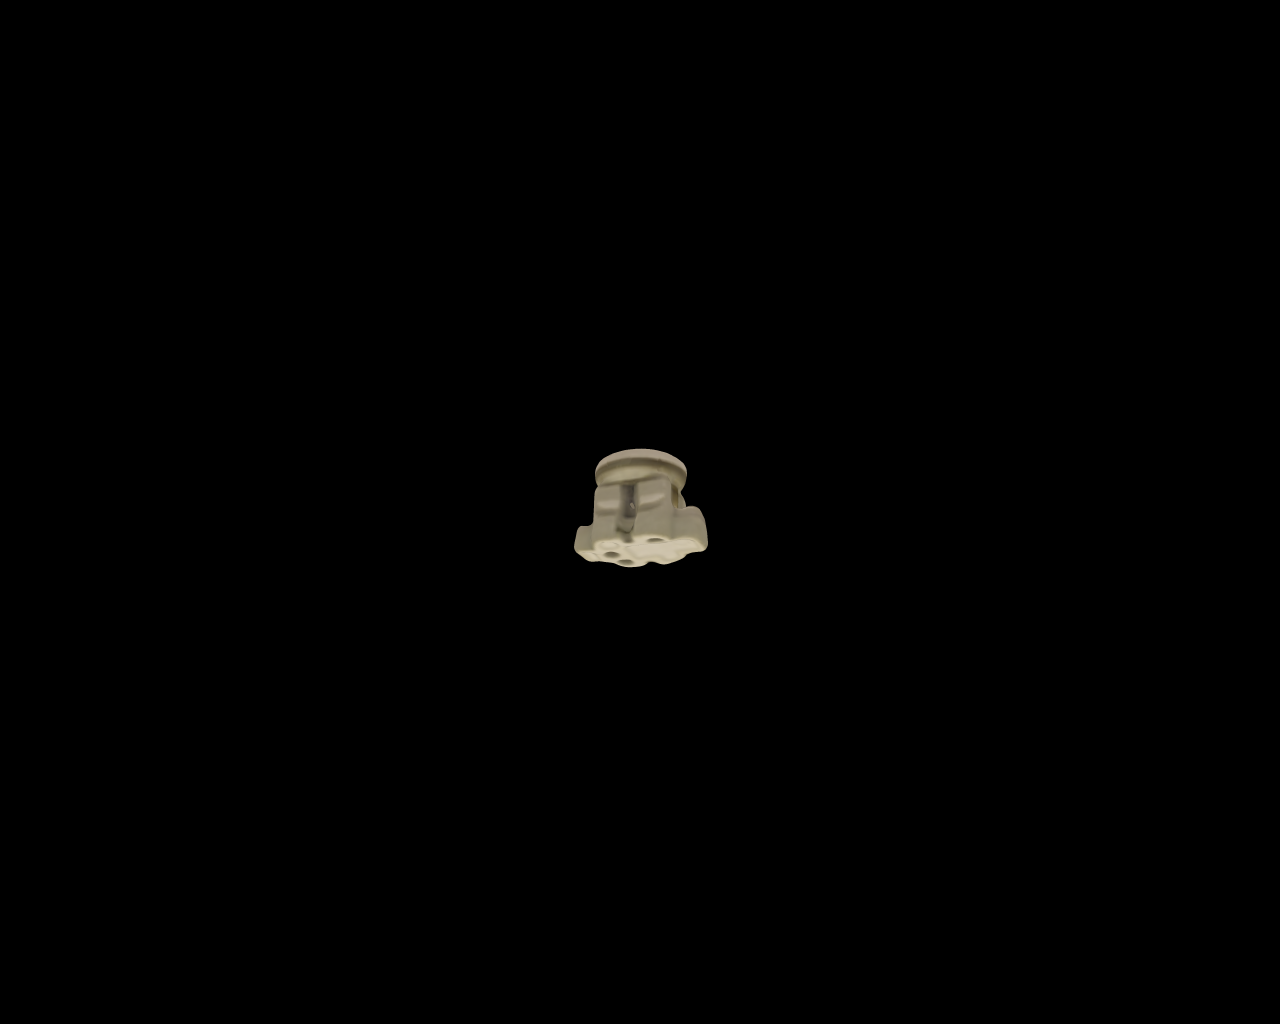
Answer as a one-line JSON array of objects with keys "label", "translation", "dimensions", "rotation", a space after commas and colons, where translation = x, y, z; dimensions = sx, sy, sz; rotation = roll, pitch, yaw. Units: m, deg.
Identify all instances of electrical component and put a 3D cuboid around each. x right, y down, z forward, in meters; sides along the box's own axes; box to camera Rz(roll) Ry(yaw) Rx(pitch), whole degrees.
[{"label": "electrical component", "translation": [0.001, -0.003, 0.650], "dimensions": [0.078, 0.057, 0.058], "rotation": [-8, -24, 18]}]
